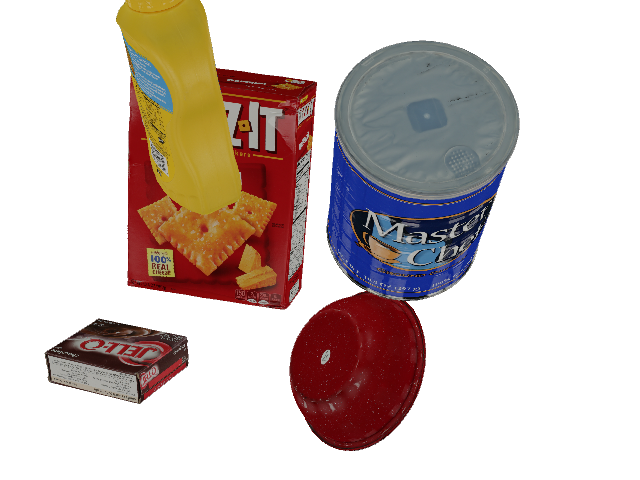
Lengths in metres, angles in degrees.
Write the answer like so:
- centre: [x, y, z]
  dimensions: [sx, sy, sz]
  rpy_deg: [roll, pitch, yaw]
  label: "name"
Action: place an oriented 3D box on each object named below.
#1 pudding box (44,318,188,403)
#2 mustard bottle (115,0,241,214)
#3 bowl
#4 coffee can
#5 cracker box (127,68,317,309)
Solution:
- centre: [-0.202, 0.119, 1.064]
  dimensions: [0.114, 0.039, 0.089]
  rpy_deg: [7, 20, 24]
  label: "pudding box"
- centre: [-0.103, -0.116, 0.750]
  dimensions: [0.058, 0.191, 0.096]
  rpy_deg: [-24, 45, -17]
  label: "mustard bottle"
- centre: [0.022, 0.117, 1.025]
  dimensions: [0.162, 0.162, 0.055]
  rpy_deg: [0, -19, 46]
  label: "bowl"
- centre: [0.057, -0.038, 0.650]
  dimensions: [0.103, 0.103, 0.140]
  rpy_deg: [0, -27, -2]
  label: "coffee can"
- centre: [-0.097, -0.050, 1.012]
  dimensions: [0.164, 0.214, 0.072]
  rpy_deg: [9, 22, 11]
  label: "cracker box"
